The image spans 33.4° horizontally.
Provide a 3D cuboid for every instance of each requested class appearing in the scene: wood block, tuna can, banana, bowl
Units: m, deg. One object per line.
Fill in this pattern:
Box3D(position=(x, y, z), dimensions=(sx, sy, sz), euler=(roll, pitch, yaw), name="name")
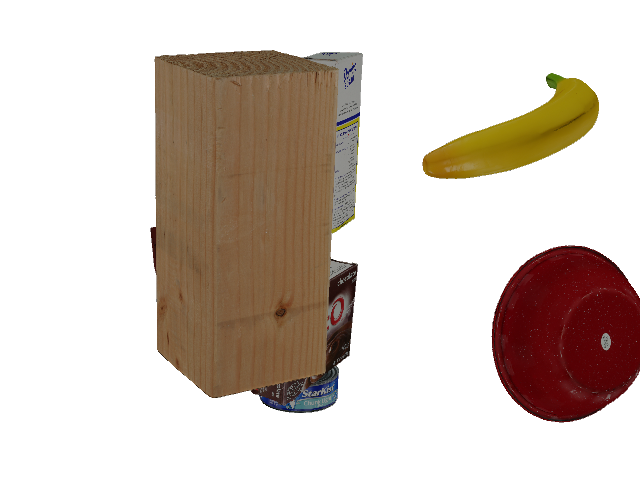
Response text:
Box3D(position=(-0.051, -0.014, 0.701), dimensions=(0.090, 0.206, 0.090), euler=(-9, 21, -31), name="wood block")
Box3D(position=(-0.023, 0.153, 1.137), dimensions=(0.086, 0.034, 0.086), euler=(1, 14, -1), name="tuna can")
Box3D(position=(0.157, -0.083, 0.797), dimensions=(0.070, 0.037, 0.197), euler=(2, 24, 42), name="banana")
Box3D(position=(0.234, 0.086, 0.945), dimensions=(0.161, 0.162, 0.055), euler=(0, 2, -23), name="bowl")

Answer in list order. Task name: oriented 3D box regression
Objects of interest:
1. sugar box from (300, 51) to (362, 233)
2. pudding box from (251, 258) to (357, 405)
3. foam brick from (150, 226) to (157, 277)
Box3D(position=(0.008, -0.100, 1.082), dimensions=(0.048, 0.176, 0.093), euler=(5, 14, 17), name="sugar box")
Box3D(position=(-0.013, 0.072, 0.890), dimensions=(0.039, 0.090, 0.113), euler=(16, 25, 24), name="pudding box")
Box3D(position=(-0.156, 0.013, 1.239), dimensions=(0.078, 0.053, 0.051), euler=(-8, 27, -9), name="foam brick")
